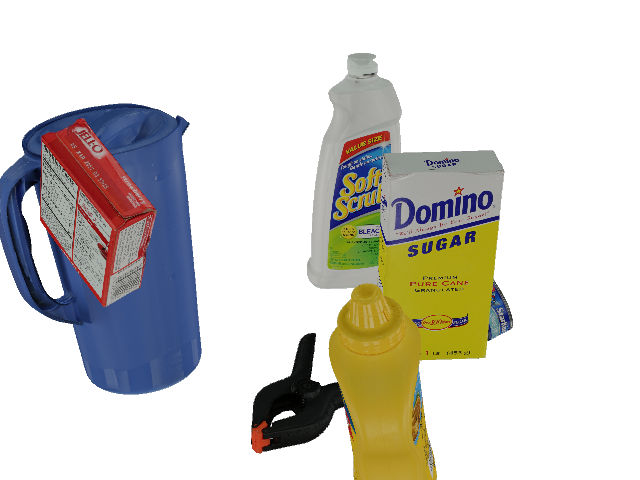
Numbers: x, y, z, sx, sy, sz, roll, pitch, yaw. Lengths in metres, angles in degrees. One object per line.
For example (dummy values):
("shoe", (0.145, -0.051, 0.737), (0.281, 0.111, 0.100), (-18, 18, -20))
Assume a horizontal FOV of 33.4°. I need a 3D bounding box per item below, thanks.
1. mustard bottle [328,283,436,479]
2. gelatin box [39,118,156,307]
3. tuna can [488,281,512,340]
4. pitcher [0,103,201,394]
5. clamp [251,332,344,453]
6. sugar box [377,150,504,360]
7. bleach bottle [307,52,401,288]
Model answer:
("mustard bottle", (0.041, 0.102, 0.692), (0.058, 0.191, 0.096), (-4, 41, 7))
("gelatin box", (-0.130, -0.015, 0.615), (0.030, 0.073, 0.089), (-30, -20, -30))
("tuna can", (0.184, 0.072, 1.228), (0.033, 0.086, 0.086), (-27, 5, -9))
("pitcher", (-0.181, 0.013, 0.932), (0.149, 0.243, 0.145), (-4, 25, 2))
("clamp", (-0.017, 0.152, 1.082), (0.171, 0.039, 0.120), (-24, 35, -38))
("sugar box", (0.095, 0.015, 0.874), (0.093, 0.176, 0.048), (-2, 30, -4))
("bleach bottle", (0.035, -0.074, 1.142), (0.102, 0.251, 0.068), (-3, 24, -5))
